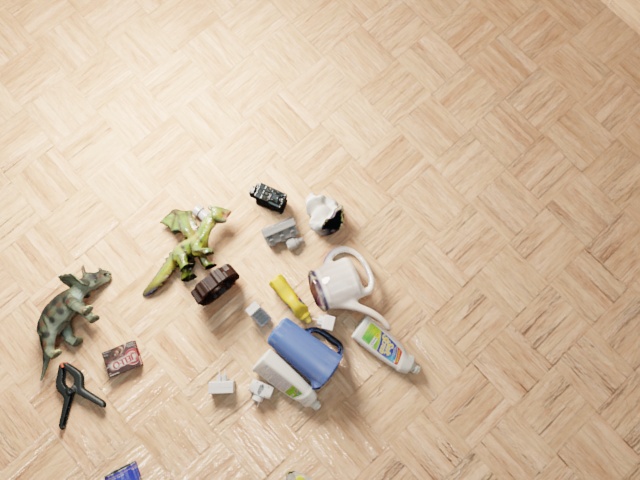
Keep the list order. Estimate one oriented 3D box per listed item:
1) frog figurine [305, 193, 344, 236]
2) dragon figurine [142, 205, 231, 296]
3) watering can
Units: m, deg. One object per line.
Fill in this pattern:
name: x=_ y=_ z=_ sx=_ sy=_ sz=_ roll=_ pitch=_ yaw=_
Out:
frog figurine: x=0.006 y=-0.093 z=1.850 sx=0.161 sy=0.121 sz=0.137 roll=31 pitch=88 yaw=41
dragon figurine: x=-0.487 y=0.010 z=1.812 sx=0.409 sy=0.121 sz=0.246 roll=-26 pitch=69 yaw=7
watering can: x=0.090 y=0.181 z=1.760 sx=0.225 sy=0.102 sz=0.354 roll=-20 pitch=61 yaw=-6
